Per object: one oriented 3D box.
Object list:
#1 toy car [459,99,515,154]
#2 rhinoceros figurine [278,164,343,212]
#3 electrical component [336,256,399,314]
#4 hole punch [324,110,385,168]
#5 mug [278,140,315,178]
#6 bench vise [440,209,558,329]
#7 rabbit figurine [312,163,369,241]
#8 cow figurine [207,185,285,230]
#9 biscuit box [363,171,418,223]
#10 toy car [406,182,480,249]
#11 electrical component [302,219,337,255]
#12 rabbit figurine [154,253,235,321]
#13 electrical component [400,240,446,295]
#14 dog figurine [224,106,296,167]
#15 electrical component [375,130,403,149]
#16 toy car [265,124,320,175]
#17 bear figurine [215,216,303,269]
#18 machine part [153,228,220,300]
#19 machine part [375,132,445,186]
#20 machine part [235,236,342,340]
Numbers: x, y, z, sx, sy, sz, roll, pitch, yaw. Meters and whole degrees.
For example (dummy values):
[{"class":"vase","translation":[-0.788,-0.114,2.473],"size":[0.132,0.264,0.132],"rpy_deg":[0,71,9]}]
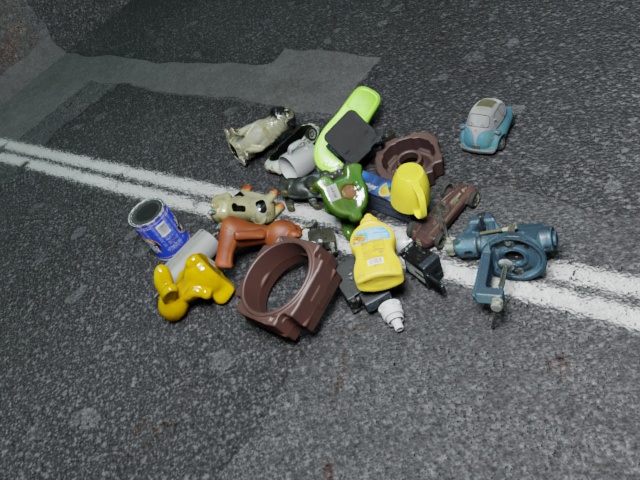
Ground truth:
[{"class":"toy car","translation":[0.413,-0.292,1.319],"size":[0.109,0.102,0.161],"rpy_deg":[21,62,35]},{"class":"rhinoceros figurine","translation":[-0.014,-0.137,1.384],"size":[0.190,0.073,0.112],"rpy_deg":[-9,41,14]},{"class":"electrical component","translation":[0.097,0.089,1.136],"size":[0.115,0.058,0.134],"rpy_deg":[-31,45,-4]},{"class":"hole punch","translation":[0.082,-0.251,1.375],"size":[0.142,0.092,0.116],"rpy_deg":[-44,86,-4]},{"class":"mug","translation":[-0.051,-0.225,1.456],"size":[0.107,0.109,0.081],"rpy_deg":[-36,45,-28]},{"class":"bench vise","translation":[0.334,0.040,1.037],"size":[0.224,0.128,0.241],"rpy_deg":[4,45,26]},{"class":"rabbit figurine","translation":[0.068,-0.088,1.260],"size":[0.121,0.170,0.159],"rpy_deg":[-32,87,-5]},{"class":"cow figurine","translation":[-0.205,-0.080,1.404],"size":[0.195,0.085,0.127],"rpy_deg":[12,49,30]},{"class":"biscuit box","translation":[0.153,-0.106,1.286],"size":[0.203,0.062,0.059],"rpy_deg":[26,63,37]},{"class":"toy car","translation":[0.277,-0.061,1.202],"size":[0.089,0.053,0.202],"rpy_deg":[25,64,42]},{"class":"electrical component","translation":[-0.002,-0.005,1.257],"size":[0.078,0.045,0.102],"rpy_deg":[-7,39,1]},{"class":"rabbit figurine","translation":[-0.307,0.119,1.233],"size":[0.173,0.162,0.122],"rpy_deg":[-43,57,6]},{"class":"electrical component","translation":[0.222,0.059,1.098],"size":[0.048,0.074,0.119],"rpy_deg":[-40,43,-14]},{"class":"dog figurine","translation":[-0.169,-0.312,1.578],"size":[0.190,0.121,0.172],"rpy_deg":[-32,19,-19]},{"class":"electrical component","translation":[0.180,-0.256,1.410],"size":[0.094,0.063,0.021],"rpy_deg":[-38,46,-14]},{"class":"toy car","translation":[-0.079,-0.263,1.534],"size":[0.074,0.056,0.202],"rpy_deg":[18,57,42]},{"class":"bear figurine","translation":[-0.144,0.007,1.291],"size":[0.196,0.131,0.120],"rpy_deg":[9,12,-10]},{"class":"machine part","translation":[-0.326,0.056,1.332],"size":[0.079,0.079,0.243],"rpy_deg":[21,61,36]},{"class":"machine part","translation":[0.224,-0.190,1.339],"size":[0.179,0.056,0.179],"rpy_deg":[-12,47,14]},{"class":"machine part","translation":[-0.072,0.096,1.142],"size":[0.202,0.087,0.201],"rpy_deg":[12,66,46]}]
